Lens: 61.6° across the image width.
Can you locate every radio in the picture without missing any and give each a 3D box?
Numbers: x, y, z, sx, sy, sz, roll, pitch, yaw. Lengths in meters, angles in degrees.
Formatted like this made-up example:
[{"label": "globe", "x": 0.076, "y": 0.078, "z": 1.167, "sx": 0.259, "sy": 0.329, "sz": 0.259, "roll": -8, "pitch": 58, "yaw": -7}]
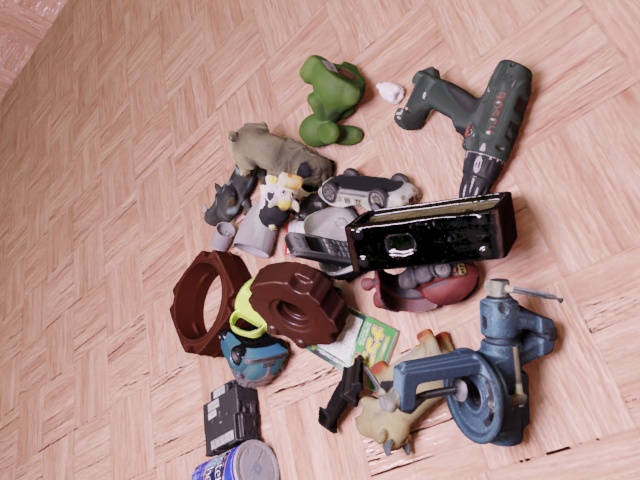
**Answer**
[{"label": "radio", "x": 0.157, "y": -0.011, "z": 0.773, "sx": 0.230, "sy": 0.131, "sz": 0.073, "roll": -8, "pitch": 101, "yaw": 26}]

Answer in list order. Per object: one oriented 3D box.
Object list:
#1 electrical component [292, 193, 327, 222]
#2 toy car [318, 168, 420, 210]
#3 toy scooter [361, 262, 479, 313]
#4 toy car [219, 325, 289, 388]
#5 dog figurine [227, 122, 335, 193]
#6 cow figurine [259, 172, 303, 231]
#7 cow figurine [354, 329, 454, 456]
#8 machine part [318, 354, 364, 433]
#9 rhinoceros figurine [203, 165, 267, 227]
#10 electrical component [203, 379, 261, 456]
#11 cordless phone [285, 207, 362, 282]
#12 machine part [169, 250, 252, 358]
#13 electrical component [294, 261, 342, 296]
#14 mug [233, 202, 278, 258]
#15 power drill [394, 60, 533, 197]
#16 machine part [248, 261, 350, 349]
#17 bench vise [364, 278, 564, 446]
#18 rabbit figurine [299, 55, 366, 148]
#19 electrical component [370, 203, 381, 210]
[{"label": "electrical component", "x": -0.024, "y": -0.062, "z": 1.050, "sx": 0.063, "sy": 0.021, "sz": 0.094, "roll": -44, "pitch": 28, "yaw": -10}, {"label": "toy car", "x": 0.082, "y": -0.085, "z": 0.955, "sx": 0.202, "sy": 0.073, "sz": 0.056, "roll": 13, "pitch": 131, "yaw": 45}, {"label": "toy scooter", "x": 0.139, "y": 0.066, "z": 0.811, "sx": 0.184, "sy": 0.135, "sz": 0.075, "roll": -23, "pitch": 61, "yaw": 35}, {"label": "toy car", "x": -0.136, "y": 0.232, "z": 1.044, "sx": 0.162, "sy": 0.109, "sz": 0.102, "roll": 16, "pitch": 106, "yaw": 53}, {"label": "dog figurine", "x": -0.080, "y": -0.168, "z": 1.073, "sx": 0.191, "sy": 0.172, "sz": 0.121, "roll": 24, "pitch": 105, "yaw": 52}, {"label": "cow figurine", "x": -0.079, "y": -0.071, "z": 1.026, "sx": 0.167, "sy": 0.068, "sz": 0.098, "roll": 152, "pitch": 128, "yaw": -73}, {"label": "cow figurine", "x": 0.132, "y": 0.235, "z": 0.804, "sx": 0.195, "sy": 0.085, "sz": 0.127, "roll": -42, "pitch": 50, "yaw": 21}, {"label": "machine part", "x": 0.037, "y": 0.259, "z": 0.887, "sx": 0.084, "sy": 0.039, "sz": 0.138, "roll": -88, "pitch": 21, "yaw": -58}, {"label": "rhinoceros figurine", "x": -0.201, "y": -0.108, "z": 1.229, "sx": 0.190, "sy": 0.073, "sz": 0.112, "roll": -54, "pitch": 49, "yaw": 16}, {"label": "electrical component", "x": -0.176, "y": 0.349, "z": 1.067, "sx": 0.115, "sy": 0.058, "sz": 0.134, "roll": -33, "pitch": 50, "yaw": 29}, {"label": "cordless phone", "x": -0.002, "y": -0.004, "z": 0.932, "sx": 0.088, "sy": 0.184, "sz": 0.147, "roll": -47, "pitch": 50, "yaw": 28}, {"label": "machine part", "x": -0.237, "y": 0.137, "z": 1.177, "sx": 0.201, "sy": 0.087, "sz": 0.202, "roll": -50, "pitch": 51, "yaw": 20}, {"label": "electrical component", "x": -0.015, "y": 0.089, "z": 0.995, "sx": 0.119, "sy": 0.047, "sz": 0.074, "roll": 21, "pitch": 88, "yaw": 57}, {"label": "mug", "x": -0.132, "y": -0.024, "z": 1.143, "sx": 0.110, "sy": 0.080, "sz": 0.107, "roll": -4, "pitch": 62, "yaw": 60}, {"label": "power drill", "x": 0.217, "y": -0.181, "z": 0.856, "sx": 0.208, "sy": 0.086, "sz": 0.232, "roll": 39, "pitch": 110, "yaw": 47}, {"label": "machine part", "x": -0.039, "y": 0.113, "z": 0.923, "sx": 0.179, "sy": 0.179, "sz": 0.056, "roll": -12, "pitch": 34, "yaw": 41}, {"label": "bench vise", "x": 0.186, "y": 0.162, "z": 0.678, "sx": 0.129, "sy": 0.241, "sz": 0.223, "roll": -143, "pitch": 51, "yaw": -64}, {"label": "rabbit figurine", "x": 0.024, "y": -0.248, "z": 1.059, "sx": 0.159, "sy": 0.121, "sz": 0.170, "roll": 55, "pitch": 133, "yaw": 31}, {"label": "electrical component", "x": 0.108, "y": -0.003, "z": 0.896, "sx": 0.102, "sy": 0.045, "sz": 0.078, "roll": 43, "pitch": 111, "yaw": 10}]
